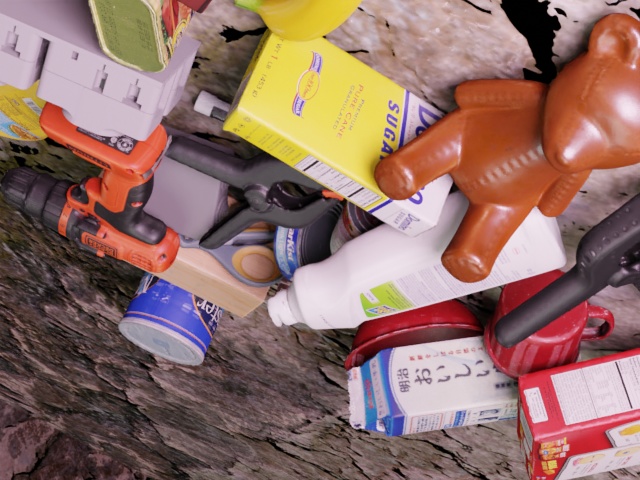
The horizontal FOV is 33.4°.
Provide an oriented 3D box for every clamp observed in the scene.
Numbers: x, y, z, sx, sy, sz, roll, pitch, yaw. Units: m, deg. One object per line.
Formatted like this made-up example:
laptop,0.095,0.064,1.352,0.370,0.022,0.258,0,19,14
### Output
clamp,0.245,0.018,0.850,0.164,0.036,0.210,-9,150,-22
clamp,-0.059,-0.052,0.950,0.172,0.039,0.120,-11,128,26

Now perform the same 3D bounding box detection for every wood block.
wood block,-0.146,-0.009,1.128,0.206,0.090,0.090,27,158,-10

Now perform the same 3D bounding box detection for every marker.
marker,-0.052,-0.098,0.939,0.121,0.020,0.020,24,157,-3

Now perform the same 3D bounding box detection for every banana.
banana,0.000,-0.176,0.700,0.069,0.037,0.198,28,157,-15

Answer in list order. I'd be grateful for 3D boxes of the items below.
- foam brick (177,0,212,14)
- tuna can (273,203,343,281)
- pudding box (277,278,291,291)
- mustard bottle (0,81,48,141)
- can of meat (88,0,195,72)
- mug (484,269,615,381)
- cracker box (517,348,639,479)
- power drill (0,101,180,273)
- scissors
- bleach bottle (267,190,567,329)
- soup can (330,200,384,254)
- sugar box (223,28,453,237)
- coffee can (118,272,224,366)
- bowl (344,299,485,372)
foam brick,-0.074,-0.195,0.675,0.051,0.078,0.053,30,154,-15
tuna can,-0.007,0.001,1.029,0.034,0.086,0.086,7,153,37
pudding box,0.014,0.047,1.166,0.113,0.039,0.090,22,157,0
mustard bottle,-0.287,-0.136,1.020,0.192,0.058,0.096,-3,144,45
can of meat,-0.118,-0.178,0.744,0.057,0.084,0.102,19,157,7
mug,0.216,0.078,0.998,0.117,0.093,0.081,3,150,4
cracker box,0.294,0.158,1.000,0.214,0.072,0.164,-14,151,4
power drill,-0.209,-0.057,0.965,0.184,0.057,0.188,23,149,3
scissors,-0.120,0.015,1.065,0.201,0.096,0.016,-14,166,-14
bleach bottle,0.069,0.019,0.886,0.251,0.068,0.102,-19,143,18
soup can,0.049,-0.010,0.974,0.068,0.068,0.102,23,157,0
sugar box,0.023,-0.085,0.807,0.176,0.093,0.048,28,157,-13
coffee can,-0.153,0.057,1.213,0.103,0.140,0.103,19,157,8
bowl,0.102,0.098,1.133,0.162,0.055,0.162,-7,153,-4
